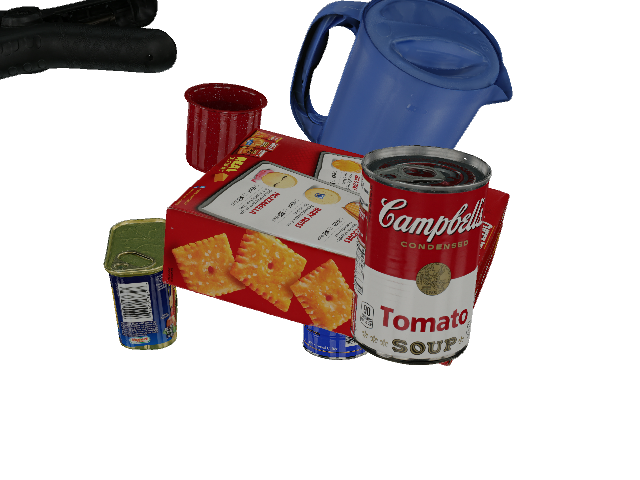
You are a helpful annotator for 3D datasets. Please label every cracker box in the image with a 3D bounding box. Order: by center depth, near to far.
[{"bbox_3d":[0.015,-0.002,0.782,0.214,0.072,0.164,16,30,13],"label":"cracker box"}]

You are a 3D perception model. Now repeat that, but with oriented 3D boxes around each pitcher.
[{"bbox_3d":[0.054,-0.106,1.004,0.144,0.149,0.243,-11,-35,-32],"label":"pitcher"}]

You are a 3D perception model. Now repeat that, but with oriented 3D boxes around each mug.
[{"bbox_3d":[-0.107,-0.129,1.218,0.093,0.081,0.117,12,27,9],"label":"mug"}]

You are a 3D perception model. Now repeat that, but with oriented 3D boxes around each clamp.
[{"bbox_3d":[-0.171,-0.125,0.649,0.171,0.039,0.120,-2,22,-4],"label":"clamp"}]

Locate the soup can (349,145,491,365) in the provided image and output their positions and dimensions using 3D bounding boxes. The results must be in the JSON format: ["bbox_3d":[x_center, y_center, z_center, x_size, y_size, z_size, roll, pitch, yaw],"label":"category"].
[{"bbox_3d":[0.052,0.007,0.575,0.068,0.102,0.068,3,22,-1],"label":"soup can"}]

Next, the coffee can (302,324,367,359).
[{"bbox_3d":[0.026,0.085,1.519,0.103,0.140,0.103,0,21,0],"label":"coffee can"}]

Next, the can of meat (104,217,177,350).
[{"bbox_3d":[-0.160,0.040,0.968,0.057,0.084,0.102,-5,27,-4],"label":"can of meat"}]
